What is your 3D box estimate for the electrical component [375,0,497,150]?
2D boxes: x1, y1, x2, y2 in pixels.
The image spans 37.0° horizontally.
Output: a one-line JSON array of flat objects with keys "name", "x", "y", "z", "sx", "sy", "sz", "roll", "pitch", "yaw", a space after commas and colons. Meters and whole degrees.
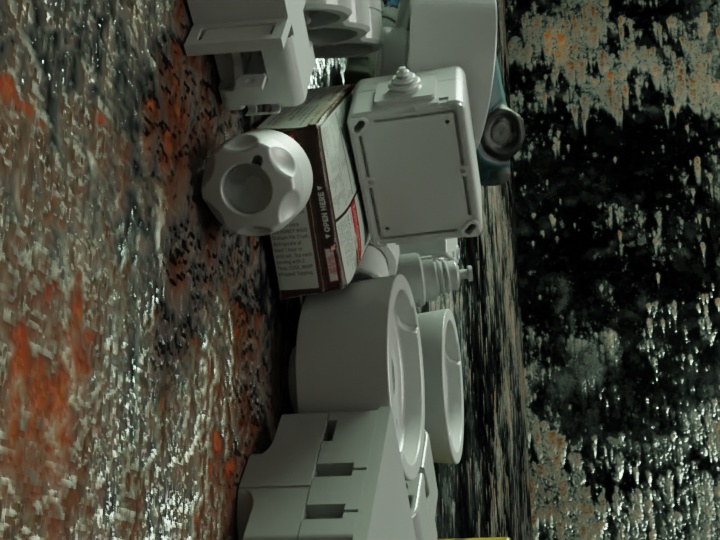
[{"name": "electrical component", "x": 0.041, "y": -0.123, "z": 0.647, "sx": 0.108, "sy": 0.060, "sz": 0.108, "roll": -176, "pitch": -90, "yaw": -85}]

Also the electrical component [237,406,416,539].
[{"name": "electrical component", "x": -0.009, "y": 0.152, "z": 0.509, "sx": 0.089, "sy": 0.062, "sz": 0.150, "roll": -75, "pitch": 158, "yaw": -58}]

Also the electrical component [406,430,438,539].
[{"name": "electrical component", "x": 0.016, "y": 0.146, "z": 0.655, "sx": 0.095, "sy": 0.054, "sz": 0.059, "roll": -72, "pitch": 155, "yaw": -61}]

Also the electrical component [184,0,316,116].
[{"name": "electrical component", "x": -0.046, "y": -0.107, "z": 0.476, "sx": 0.081, "sy": 0.042, "sz": 0.063, "roll": -80, "pitch": 165, "yaw": -48}]

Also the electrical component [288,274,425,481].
[{"name": "electrical component", "x": -0.004, "y": 0.058, "z": 0.570, "sx": 0.108, "sy": 0.060, "sz": 0.108, "roll": -4, "pitch": 90, "yaw": -78}]

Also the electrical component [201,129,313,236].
[{"name": "electrical component", "x": -0.041, "y": -0.040, "z": 0.467, "sx": 0.062, "sy": 0.043, "sz": 0.043, "roll": -55, "pitch": 140, "yaw": -73}]

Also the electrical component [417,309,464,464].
[{"name": "electrical component", "x": 0.036, "y": 0.083, "z": 0.757, "sx": 0.108, "sy": 0.060, "sz": 0.108, "roll": -4, "pitch": 90, "yaw": -78}]

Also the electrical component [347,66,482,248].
[{"name": "electrical component", "x": 0.031, "y": -0.069, "z": 0.589, "sx": 0.061, "sy": 0.062, "sz": 0.096, "roll": -82, "pitch": 163, "yaw": -57}]

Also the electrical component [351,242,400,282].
[{"name": "electrical component", "x": 0.000, "y": 0.000, "z": 0.649, "sx": 0.055, "sy": 0.045, "sz": 0.045, "roll": -78, "pitch": 161, "yaw": -54}]

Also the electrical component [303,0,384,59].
[{"name": "electrical component", "x": -0.023, "y": -0.161, "z": 0.573, "sx": 0.138, "sy": 0.052, "sz": 0.073, "roll": -7, "pitch": 93, "yaw": -78}]

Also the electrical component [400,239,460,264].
[{"name": "electrical component", "x": 0.056, "y": -0.048, "z": 0.923, "sx": 0.100, "sy": 0.048, "sz": 0.099, "roll": 24, "pitch": 63, "yaw": -77}]

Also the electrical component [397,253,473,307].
[{"name": "electrical component", "x": 0.044, "y": 0.007, "z": 0.793, "sx": 0.040, "sy": 0.078, "sz": 0.040, "roll": 173, "pitch": -90, "yaw": -87}]
